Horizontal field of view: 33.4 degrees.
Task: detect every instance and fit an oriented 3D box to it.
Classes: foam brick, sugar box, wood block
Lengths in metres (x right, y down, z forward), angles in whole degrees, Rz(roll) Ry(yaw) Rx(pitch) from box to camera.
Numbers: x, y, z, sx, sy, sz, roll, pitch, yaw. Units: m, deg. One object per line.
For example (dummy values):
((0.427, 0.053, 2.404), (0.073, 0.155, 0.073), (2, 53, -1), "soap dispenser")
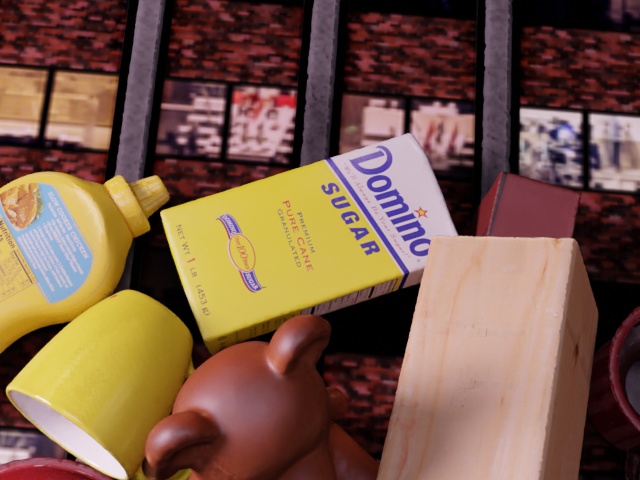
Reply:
((0.126, -0.001, 0.678), (0.051, 0.078, 0.053), (15, 73, 0), "foam brick")
((-0.005, 0.001, 0.689), (0.176, 0.048, 0.093), (-19, 74, -7), "sugar box")
((0.095, 0.108, 0.601), (0.090, 0.090, 0.206), (1, 57, 25), "wood block")

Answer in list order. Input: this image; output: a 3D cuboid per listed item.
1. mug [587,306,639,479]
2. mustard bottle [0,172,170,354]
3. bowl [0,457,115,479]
((0.207, 0.099, 0.646), (0.093, 0.081, 0.117), (15, 72, 2), "mug")
((-0.182, 0.012, 0.672), (0.191, 0.058, 0.096), (-30, 76, -11), "mustard bottle")
((-0.170, 0.204, 0.613), (0.162, 0.055, 0.162), (1, 72, -2), "bowl")
